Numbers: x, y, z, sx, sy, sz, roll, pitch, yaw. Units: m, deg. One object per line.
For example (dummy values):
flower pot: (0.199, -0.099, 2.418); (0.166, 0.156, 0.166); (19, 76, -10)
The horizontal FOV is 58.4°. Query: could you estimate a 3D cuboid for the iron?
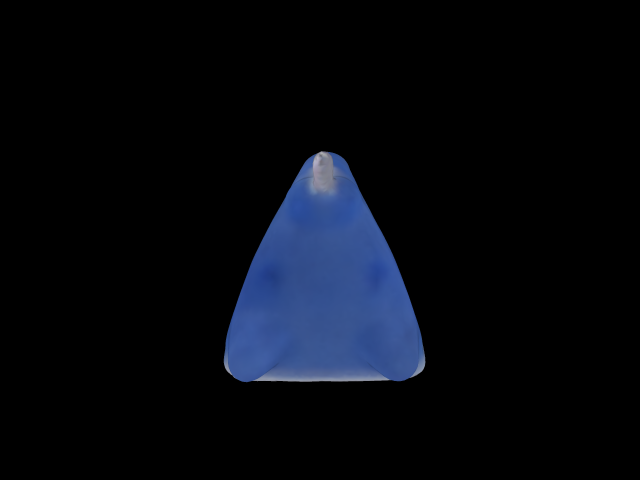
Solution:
iron: (0.004, 0.001, 0.400); (0.118, 0.141, 0.258); (0, 13, 0)
